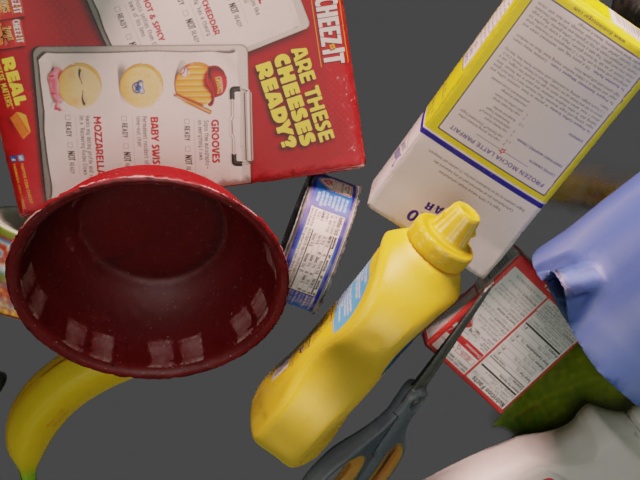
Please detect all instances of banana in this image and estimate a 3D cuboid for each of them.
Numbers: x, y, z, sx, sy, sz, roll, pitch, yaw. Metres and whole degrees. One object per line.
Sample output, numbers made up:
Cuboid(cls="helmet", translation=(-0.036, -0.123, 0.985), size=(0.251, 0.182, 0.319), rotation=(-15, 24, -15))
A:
Cuboid(cls="banana", translation=(-0.147, 0.096, 0.725), size=(0.198, 0.037, 0.069), rotation=(-36, 120, 12))

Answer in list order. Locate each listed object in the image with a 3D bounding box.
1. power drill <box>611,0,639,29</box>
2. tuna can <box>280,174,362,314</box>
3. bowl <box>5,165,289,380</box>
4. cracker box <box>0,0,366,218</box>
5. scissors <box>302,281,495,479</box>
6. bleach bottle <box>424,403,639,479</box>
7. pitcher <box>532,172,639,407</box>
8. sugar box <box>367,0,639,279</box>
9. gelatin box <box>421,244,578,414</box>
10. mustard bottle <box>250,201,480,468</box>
Cuboid(cls="power drill", translation=(0.292, -0.156, 0.634), size=(0.187, 0.057, 0.185), rotation=(36, 107, -10))
Cuboid(cls="tuna can", translation=(-0.004, 0.001, 0.668), size=(0.033, 0.086, 0.086), rotation=(20, 105, -4))
Cuboid(cls="bowl", translation=(-0.099, 0.010, 0.630), size=(0.162, 0.055, 0.162), rotation=(-2, 132, -3))
Cuboid(cls="cracker box", translation=(-0.089, -0.113, 0.646), size=(0.213, 0.072, 0.164), rotation=(-8, 106, 2))
Cuboid(cls="scissors", translation=(0.043, 0.111, 0.687), size=(0.016, 0.096, 0.202), rotation=(46, 131, 31))
Cuboid(cls="bleach bottle", translation=(0.124, 0.182, 0.729), size=(0.251, 0.068, 0.102), rotation=(-35, 104, 8))
Cuboid(cls="pitcher", translation=(0.259, -0.014, 0.617), size=(0.145, 0.149, 0.243), rotation=(45, 115, -2))
Cuboid(cls="sugar box", translation=(0.114, -0.069, 0.650), size=(0.093, 0.048, 0.176), rotation=(33, 120, -7))
Cuboid(cls="gelatin box", translation=(0.124, 0.059, 0.711), size=(0.073, 0.030, 0.089), rotation=(42, 102, -11))
Cuboid(cls="mustard bottle", translation=(0.032, 0.051, 0.657), size=(0.058, 0.096, 0.192), rotation=(37, 116, -1))
